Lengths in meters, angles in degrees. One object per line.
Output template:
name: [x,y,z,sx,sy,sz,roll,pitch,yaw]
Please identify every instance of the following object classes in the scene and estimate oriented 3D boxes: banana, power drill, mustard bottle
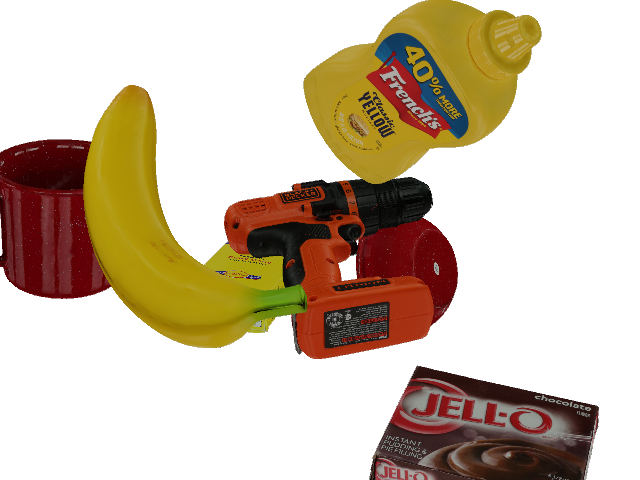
banana: [-0.079,-0.008,0.518,0.069,0.037,0.198,-28,48,-14]
power drill: [0.026,0.012,0.866,0.184,0.057,0.188,-11,33,-10]
mustard bottle: [0.071,-0.103,0.697,0.058,0.096,0.192,-39,10,-34]

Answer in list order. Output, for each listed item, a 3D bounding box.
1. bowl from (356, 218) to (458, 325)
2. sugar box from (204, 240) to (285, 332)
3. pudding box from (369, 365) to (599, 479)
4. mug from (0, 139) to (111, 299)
bowl: [0.112,0.036,1.240,0.055,0.162,0.161,-10,-6,40]
sugar box: [-0.070,0.035,1.137,0.093,0.048,0.176,7,28,16]
pudding box: [0.094,0.119,0.603,0.113,0.039,0.090,13,31,15]
mug: [-0.182,-0.012,0.709,0.117,0.081,0.093,-10,29,-29]
